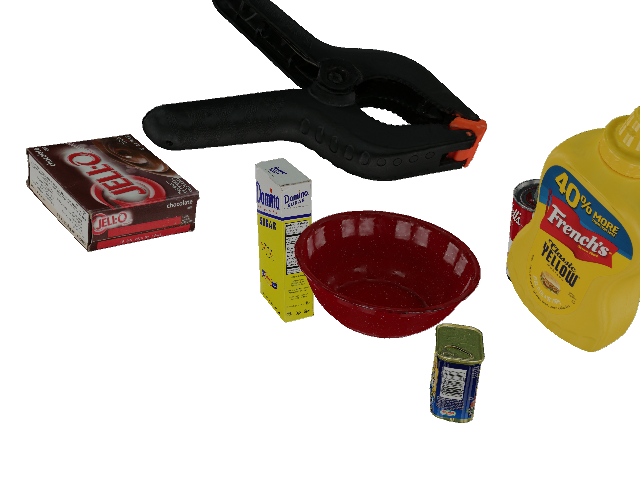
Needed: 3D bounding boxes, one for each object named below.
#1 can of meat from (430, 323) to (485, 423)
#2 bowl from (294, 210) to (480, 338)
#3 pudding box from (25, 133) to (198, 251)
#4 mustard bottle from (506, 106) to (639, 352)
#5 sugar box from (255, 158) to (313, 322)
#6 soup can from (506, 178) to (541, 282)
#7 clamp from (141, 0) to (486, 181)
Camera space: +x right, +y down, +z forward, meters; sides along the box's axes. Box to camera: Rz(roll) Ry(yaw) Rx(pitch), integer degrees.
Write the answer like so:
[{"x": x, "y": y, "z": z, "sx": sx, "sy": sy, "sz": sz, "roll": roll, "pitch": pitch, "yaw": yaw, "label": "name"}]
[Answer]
[{"x": 0.162, "y": 0.159, "z": 1.282, "sx": 0.057, "sy": 0.084, "sz": 0.102, "roll": 7, "pitch": 19, "yaw": 4, "label": "can of meat"}, {"x": 0.055, "y": 0.037, "z": 0.929, "sx": 0.162, "sy": 0.055, "sz": 0.162, "roll": 5, "pitch": 31, "yaw": -3, "label": "bowl"}, {"x": -0.159, "y": -0.038, "z": 0.805, "sx": 0.089, "sy": 0.039, "sz": 0.114, "roll": -12, "pitch": 33, "yaw": -36, "label": "pudding box"}, {"x": 0.180, "y": -0.014, "z": 0.683, "sx": 0.058, "sy": 0.096, "sz": 0.192, "roll": -25, "pitch": -30, "yaw": -23, "label": "mustard bottle"}, {"x": -0.044, "y": -0.001, "z": 1.279, "sx": 0.048, "sy": 0.176, "sz": 0.093, "roll": -12, "pitch": 25, "yaw": -19, "label": "sugar box"}, {"x": 0.234, "y": -0.005, "z": 1.129, "sx": 0.068, "sy": 0.102, "sz": 0.068, "roll": -1, "pitch": 34, "yaw": 0, "label": "soup can"}, {"x": -0.004, "y": -0.068, "z": 0.550, "sx": 0.171, "sy": 0.120, "sz": 0.039, "roll": 23, "pitch": -29, "yaw": 8, "label": "clamp"}]
